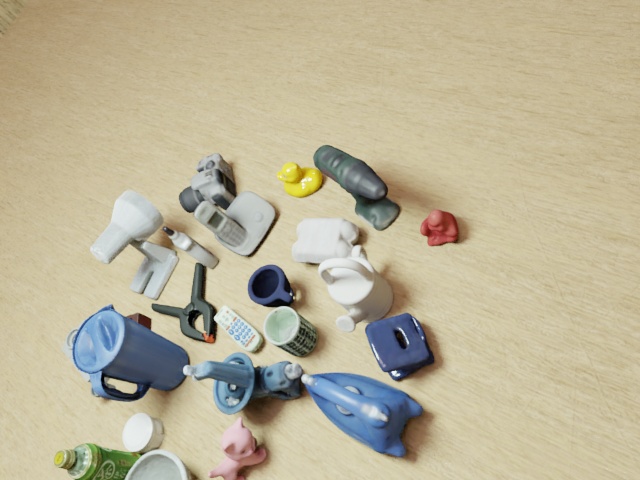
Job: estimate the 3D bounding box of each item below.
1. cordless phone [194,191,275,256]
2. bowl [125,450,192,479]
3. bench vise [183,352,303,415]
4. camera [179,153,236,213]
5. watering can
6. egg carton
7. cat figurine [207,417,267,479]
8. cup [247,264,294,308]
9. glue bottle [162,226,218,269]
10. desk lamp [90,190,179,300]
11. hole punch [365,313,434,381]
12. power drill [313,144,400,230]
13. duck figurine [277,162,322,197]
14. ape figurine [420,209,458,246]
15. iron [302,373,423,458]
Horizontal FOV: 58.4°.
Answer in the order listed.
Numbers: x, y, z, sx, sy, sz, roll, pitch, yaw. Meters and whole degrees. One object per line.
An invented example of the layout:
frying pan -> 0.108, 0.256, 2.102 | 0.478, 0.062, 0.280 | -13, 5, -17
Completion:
cordless phone -> -0.200, -0.060, 1.331 | 0.093, 0.186, 0.148 | 23, 77, 35
bowl -> -0.315, 0.516, 1.155 | 0.167, 0.075, 0.167 | -12, 60, 22
bench vise -> -0.147, 0.257, 1.114 | 0.207, 0.220, 0.121 | -32, 54, 9
camera -> -0.299, -0.140, 1.478 | 0.136, 0.101, 0.143 | -23, 56, 15
watering can -> 0.067, 0.090, 1.107 | 0.100, 0.195, 0.172 | -25, 56, 14
egg carton -> 0.012, 0.005, 1.259 | 0.150, 0.070, 0.107 | 0, 65, 28
cat figurine -> -0.167, 0.411, 1.106 | 0.067, 0.118, 0.128 | 36, 84, 36
cup -> -0.087, 0.115, 1.236 | 0.117, 0.095, 0.092 | 26, 79, 35
glue bottle -> -0.315, 0.011, 1.361 | 0.077, 0.174, 0.037 | 31, 82, 36
desk lamp -> -0.447, 0.011, 1.404 | 0.117, 0.214, 0.203 | 14, 72, 32
hole punch -> 0.149, 0.193, 1.074 | 0.101, 0.091, 0.108 | -30, 55, 11
power drill -> 0.088, -0.107, 1.192 | 0.075, 0.209, 0.228 | -48, 53, -3
duck figurine -> -0.053, -0.153, 1.366 | 0.104, 0.086, 0.077 | -9, 61, 23
ape figurine -> 0.238, -0.031, 1.146 | 0.077, 0.092, 0.076 | 33, 83, 36
iron -> 0.047, 0.291, 1.044 | 0.257, 0.142, 0.119 | 17, 73, 33
